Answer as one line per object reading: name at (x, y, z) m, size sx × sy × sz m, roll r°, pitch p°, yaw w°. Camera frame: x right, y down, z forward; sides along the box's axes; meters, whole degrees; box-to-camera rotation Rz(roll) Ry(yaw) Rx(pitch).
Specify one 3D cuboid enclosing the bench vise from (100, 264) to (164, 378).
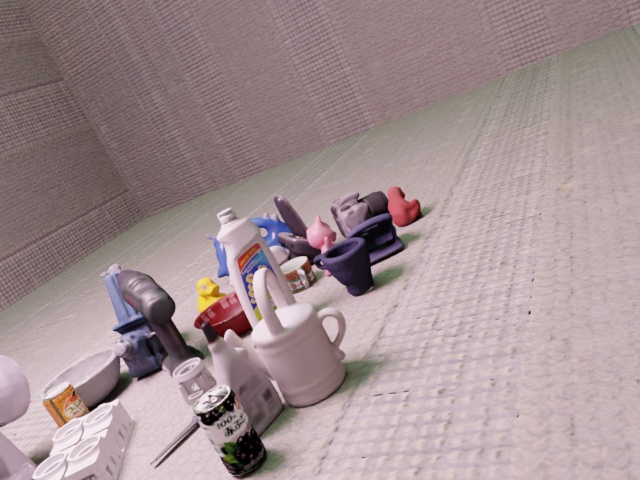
bench vise at (-0.387, 0.160, 1.203) m, size 0.121 × 0.220 × 0.207 m, roll -29°, pitch 16°, yaw -11°

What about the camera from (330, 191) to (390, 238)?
camera at (0.106, -0.072, 1.406) m, size 0.137 × 0.101 × 0.143 m, roll -28°, pitch 16°, yaw -9°

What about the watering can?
watering can at (-0.054, 0.133, 0.812) m, size 0.173 × 0.194 × 0.100 m, roll -28°, pitch 16°, yaw -9°

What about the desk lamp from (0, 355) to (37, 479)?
desk lamp at (-0.565, 0.327, 0.953) m, size 0.117 × 0.214 × 0.203 m, roll -19°, pitch 17°, yaw 24°

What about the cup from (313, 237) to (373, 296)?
cup at (0.049, 0.058, 1.081) m, size 0.117 × 0.095 × 0.092 m, roll -16°, pitch 19°, yaw 33°

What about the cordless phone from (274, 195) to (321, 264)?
cordless phone at (-0.063, -0.032, 1.383) m, size 0.094 × 0.185 × 0.147 m, roll -31°, pitch 16°, yaw -17°

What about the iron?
iron at (-0.171, 0.000, 1.530) m, size 0.258 × 0.141 × 0.118 m, roll -25°, pitch 16°, yaw 2°

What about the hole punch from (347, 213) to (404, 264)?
hole punch at (0.108, -0.008, 1.212) m, size 0.108 × 0.091 × 0.101 m, roll -26°, pitch 16°, yaw -2°

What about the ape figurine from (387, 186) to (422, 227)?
ape figurine at (0.187, -0.083, 1.329) m, size 0.076 × 0.092 × 0.077 m, roll -37°, pitch 19°, yaw -34°

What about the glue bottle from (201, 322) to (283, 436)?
glue bottle at (-0.116, 0.184, 0.783) m, size 0.037 × 0.173 × 0.078 m, roll -9°, pitch 23°, yaw 46°

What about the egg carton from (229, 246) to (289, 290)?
egg carton at (-0.145, 0.072, 1.391) m, size 0.107 × 0.069 × 0.151 m, roll -10°, pitch 22°, yaw 44°

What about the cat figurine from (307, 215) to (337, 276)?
cat figurine at (0.012, 0.005, 1.272) m, size 0.067 × 0.118 × 0.127 m, roll -27°, pitch 16°, yaw -3°

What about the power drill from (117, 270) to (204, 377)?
power drill at (-0.320, 0.157, 1.127) m, size 0.076 × 0.209 × 0.228 m, roll -34°, pitch 17°, yaw -26°

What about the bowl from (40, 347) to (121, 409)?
bowl at (-0.473, 0.296, 1.168) m, size 0.167 × 0.075 × 0.167 m, roll -24°, pitch 16°, yaw 7°

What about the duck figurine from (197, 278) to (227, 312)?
duck figurine at (-0.262, 0.130, 1.357) m, size 0.104 × 0.086 × 0.078 m, roll -8°, pitch 24°, yaw 48°
